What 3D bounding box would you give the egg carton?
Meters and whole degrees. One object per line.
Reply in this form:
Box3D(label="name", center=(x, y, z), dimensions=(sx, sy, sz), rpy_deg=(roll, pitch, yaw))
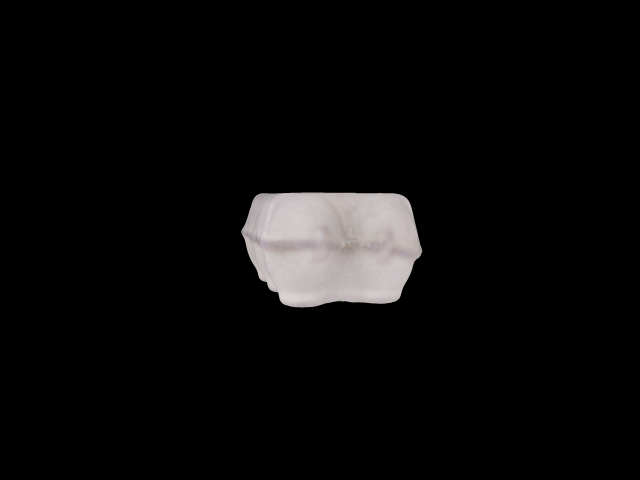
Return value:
Box3D(label="egg carton", center=(0.004, 0.001, 0.400), dimensions=(0.107, 0.069, 0.150), rpy_deg=(-1, 5, -15))
